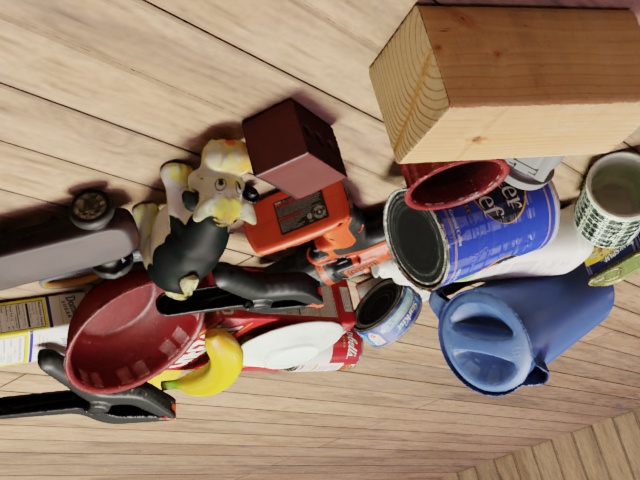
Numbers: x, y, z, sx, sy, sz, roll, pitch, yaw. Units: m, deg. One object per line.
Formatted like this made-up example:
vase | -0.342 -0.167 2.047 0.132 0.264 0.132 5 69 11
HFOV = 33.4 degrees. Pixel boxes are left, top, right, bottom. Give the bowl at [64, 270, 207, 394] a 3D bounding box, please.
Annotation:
bowl | -0.198 0.084 1.098 0.162 0.055 0.162 -26 145 -20

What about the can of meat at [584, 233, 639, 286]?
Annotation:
can of meat | 0.358 -0.002 1.286 0.057 0.084 0.102 1 154 -36

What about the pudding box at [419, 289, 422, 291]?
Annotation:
pudding box | 0.147 -0.003 1.149 0.113 0.039 0.090 -39 167 -21

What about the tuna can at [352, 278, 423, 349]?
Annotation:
tuna can | 0.079 0.085 1.270 0.086 0.086 0.033 -31 117 35

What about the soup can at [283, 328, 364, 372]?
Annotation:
soup can | -0.002 0.141 1.425 0.102 0.068 0.069 3 153 -36

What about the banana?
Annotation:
banana | -0.121 0.143 1.197 0.069 0.037 0.198 -3 156 -26

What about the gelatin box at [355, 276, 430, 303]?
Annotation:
gelatin box | 0.098 0.064 1.351 0.073 0.030 0.089 -26 154 24

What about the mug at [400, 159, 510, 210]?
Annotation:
mug | 0.106 -0.078 0.932 0.093 0.081 0.117 -13 159 -6

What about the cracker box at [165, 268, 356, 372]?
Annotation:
cracker box | -0.089 0.099 1.256 0.213 0.072 0.164 6 150 -41

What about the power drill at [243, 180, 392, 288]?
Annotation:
power drill | -0.007 0.001 1.091 0.184 0.057 0.187 -24 160 14

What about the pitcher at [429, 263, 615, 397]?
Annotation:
pitcher | 0.261 0.088 1.348 0.145 0.149 0.242 -19 -179 45

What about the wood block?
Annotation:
wood block | 0.158 -0.122 0.845 0.205 0.090 0.091 -5 158 -26

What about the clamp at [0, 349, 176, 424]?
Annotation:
clamp | -0.266 0.184 1.228 0.209 0.036 0.165 20 142 -36

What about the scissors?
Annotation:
scissors | -0.192 0.009 1.019 0.202 0.016 0.096 -18 156 19

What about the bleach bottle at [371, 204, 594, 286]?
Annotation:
bleach bottle | 0.183 0.013 1.240 0.250 0.068 0.103 -6 159 -17

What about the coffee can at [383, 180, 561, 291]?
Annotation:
coffee can | 0.147 -0.020 1.038 0.140 0.103 0.103 -19 162 -27

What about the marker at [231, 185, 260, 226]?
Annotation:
marker | -0.092 -0.019 1.030 0.020 0.020 0.121 0 154 -35

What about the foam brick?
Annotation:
foam brick | -0.021 -0.075 0.895 0.051 0.053 0.078 -24 159 21

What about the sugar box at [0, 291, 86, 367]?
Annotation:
sugar box | -0.335 0.101 1.132 0.176 0.048 0.093 -10 157 -22

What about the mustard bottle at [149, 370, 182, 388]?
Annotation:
mustard bottle | -0.255 0.148 1.284 0.096 0.058 0.191 -22 157 20

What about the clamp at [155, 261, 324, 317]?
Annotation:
clamp | -0.063 0.048 1.044 0.171 0.039 0.120 -2 168 -30
